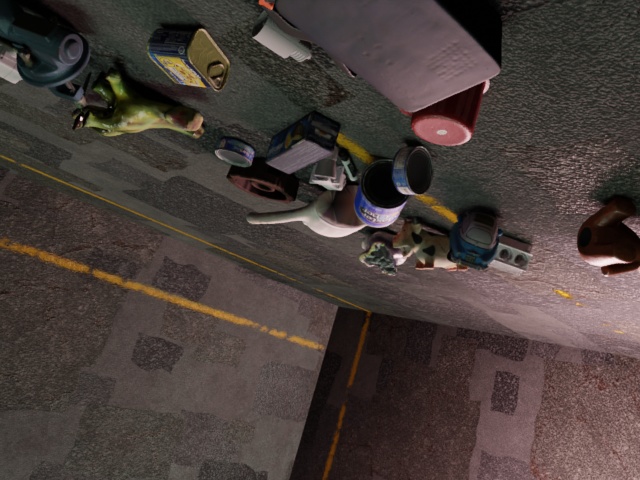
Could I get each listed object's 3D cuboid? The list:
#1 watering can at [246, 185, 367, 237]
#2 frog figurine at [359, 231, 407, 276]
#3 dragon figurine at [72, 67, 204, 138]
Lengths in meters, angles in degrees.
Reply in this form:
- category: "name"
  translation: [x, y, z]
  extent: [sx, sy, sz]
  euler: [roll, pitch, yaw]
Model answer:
- category: "watering can"
  translation: [0.004, -0.063, 1.244]
  extent: [0.348, 0.105, 0.222]
  euler: [-1, 171, -13]
- category: "frog figurine"
  translation: [0.193, 0.023, 1.522]
  extent: [0.137, 0.121, 0.162]
  euler: [4, -161, 16]
- category: "dragon figurine"
  translation: [-0.365, -0.247, 1.072]
  extent: [0.241, 0.122, 0.412]
  euler: [16, 179, -33]
